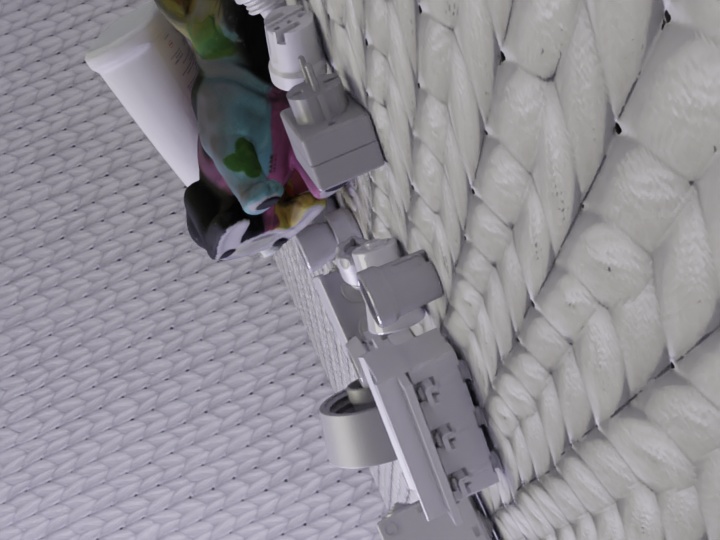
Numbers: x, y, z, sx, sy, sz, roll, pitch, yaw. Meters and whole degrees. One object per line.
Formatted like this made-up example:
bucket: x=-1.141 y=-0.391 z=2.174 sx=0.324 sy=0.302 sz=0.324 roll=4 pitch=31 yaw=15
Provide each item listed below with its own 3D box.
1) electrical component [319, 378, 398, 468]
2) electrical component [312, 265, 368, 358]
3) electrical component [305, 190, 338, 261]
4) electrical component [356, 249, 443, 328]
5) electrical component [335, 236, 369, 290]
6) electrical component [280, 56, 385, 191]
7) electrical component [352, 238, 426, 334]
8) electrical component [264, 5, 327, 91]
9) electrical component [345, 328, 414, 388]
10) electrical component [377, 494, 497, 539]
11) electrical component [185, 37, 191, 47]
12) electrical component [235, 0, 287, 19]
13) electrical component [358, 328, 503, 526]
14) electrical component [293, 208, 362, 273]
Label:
electrical component: x=0.015 y=0.128 z=0.972 sx=0.108 sy=0.108 sz=0.060 roll=-144 pitch=38 yaw=-78
electrical component: x=-0.004 y=0.037 z=1.041 sx=0.100 sy=0.048 sz=0.099 roll=166 pitch=81 yaw=-84
electrical component: x=-0.039 y=-0.047 z=1.051 sx=0.043 sy=0.043 sz=0.081 roll=174 pitch=71 yaw=-83
electrical component: x=0.026 y=0.011 z=0.704 sx=0.040 sy=0.046 sz=0.040 roll=156 pitch=90 yaw=-84
electrical component: x=0.000 y=0.000 z=0.937 sx=0.061 sy=0.035 sz=0.035 roll=71 pitch=173 yaw=-50
electrical component: x=-0.025 y=-0.103 z=0.705 sx=0.065 sy=0.047 sz=0.076 roll=-124 pitch=12 yaw=-60
electrical component: x=0.019 y=0.009 z=0.792 sx=0.044 sy=0.044 sz=0.065 roll=-138 pitch=30 yaw=-75
electrical component: x=-0.045 y=-0.153 z=0.739 sx=0.046 sy=0.040 sz=0.040 roll=80 pitch=166 yaw=-46
electrical component: x=0.020 y=0.073 z=0.937 sx=0.066 sy=0.055 sz=0.048 roll=-123 pitch=11 yaw=-57
electrical component: x=0.071 y=0.240 z=0.936 sx=0.099 sy=0.100 sz=0.048 roll=65 pitch=-174 yaw=13
electrical component: x=-0.137 y=-0.211 z=1.021 sx=0.062 sy=0.096 sz=0.061 roll=146 pitch=100 yaw=-84
electrical component: x=-0.067 y=-0.195 z=0.747 sx=0.062 sy=0.048 sz=0.048 roll=62 pitch=176 yaw=-22
electrical component: x=0.052 y=0.107 z=0.760 sx=0.078 sy=0.063 sz=0.121 roll=-126 pitch=14 yaw=-63
electrical component: x=-0.029 y=-0.028 z=0.980 sx=0.045 sy=0.055 sz=0.045 roll=156 pitch=90 yaw=-84
